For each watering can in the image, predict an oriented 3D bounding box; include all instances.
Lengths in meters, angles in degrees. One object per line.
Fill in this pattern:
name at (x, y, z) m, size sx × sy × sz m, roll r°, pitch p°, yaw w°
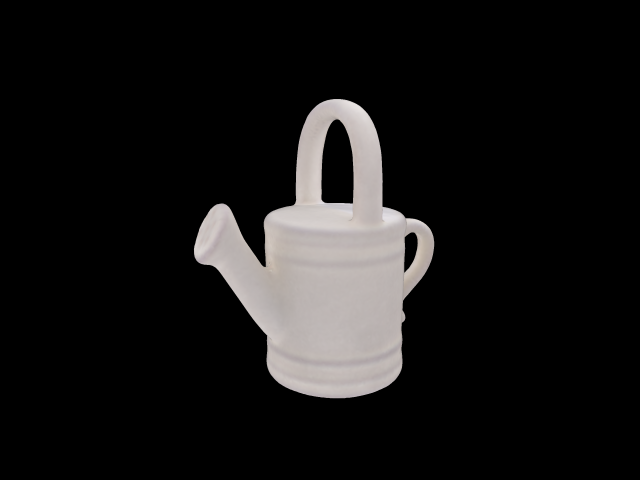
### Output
watering can at (0.005, 0.002, 0.398) m, size 0.100 × 0.194 × 0.173 m, roll 12°, pitch 18°, yaw 40°
